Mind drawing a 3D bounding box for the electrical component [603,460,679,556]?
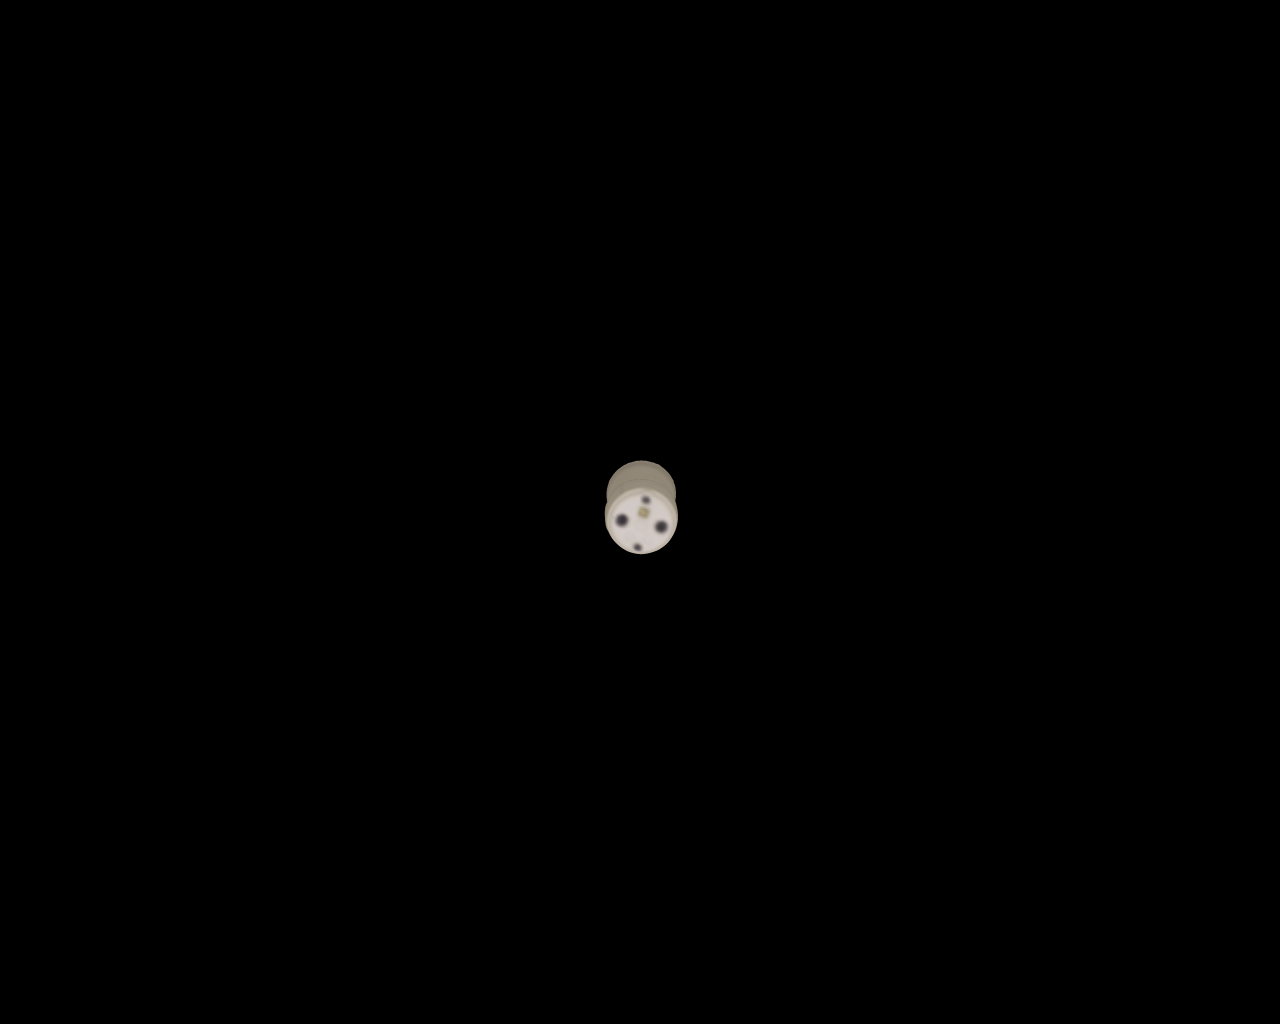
[{"bbox_3d":[0.001,-0.003,0.650,0.045,0.044,0.055,0,20,0],"label":"electrical component"}]
